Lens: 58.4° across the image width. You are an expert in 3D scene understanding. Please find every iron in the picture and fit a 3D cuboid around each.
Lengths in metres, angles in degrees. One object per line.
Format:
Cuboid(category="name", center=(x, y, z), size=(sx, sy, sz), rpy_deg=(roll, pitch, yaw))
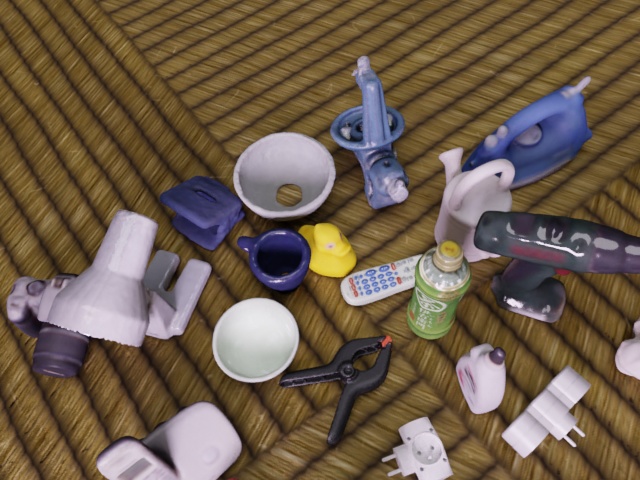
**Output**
Cuboid(category="iron", center=(0.330, -0.170, 0.936), size=(0.258, 0.141, 0.118), rpy_deg=(-29, 63, -13))

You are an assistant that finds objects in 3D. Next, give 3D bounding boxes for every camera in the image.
Cuboid(category="camera", center=(-0.388, 0.124, 0.835), size=(0.143, 0.101, 0.137), rpy_deg=(2, 61, 4))

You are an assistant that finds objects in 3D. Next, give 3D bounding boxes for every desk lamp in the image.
Cuboid(category="desk lamp", center=(-0.258, 0.066, 0.795), size=(0.117, 0.214, 0.203), rpy_deg=(14, 63, 11))

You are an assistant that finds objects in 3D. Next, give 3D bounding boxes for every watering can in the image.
Cuboid(category="watering can", center=(0.226, -0.059, 0.850), size=(0.101, 0.194, 0.172), rpy_deg=(-39, 66, -17))

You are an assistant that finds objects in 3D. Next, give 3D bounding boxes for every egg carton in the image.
Cuboid(category="egg carton", center=(0.487, 0.174, 0.779), size=(0.150, 0.069, 0.107), rpy_deg=(37, 69, 21))

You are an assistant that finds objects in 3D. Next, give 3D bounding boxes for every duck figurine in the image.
Cuboid(category="duck figurine", center=(0.008, 0.003, 0.889), size=(0.104, 0.086, 0.078), rpy_deg=(33, 68, 19))

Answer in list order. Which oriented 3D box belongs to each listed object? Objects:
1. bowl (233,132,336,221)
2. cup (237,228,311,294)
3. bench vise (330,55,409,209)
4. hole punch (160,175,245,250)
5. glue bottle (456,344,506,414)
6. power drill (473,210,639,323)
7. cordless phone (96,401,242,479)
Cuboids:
Cuboid(category="bowl", center=(-0.056, -0.093, 0.952), size=(0.167, 0.075, 0.167), rpy_deg=(-1, 61, 2))
Cuboid(category="cup", center=(-0.068, 0.038, 0.869), size=(0.117, 0.095, 0.092), rpy_deg=(21, 64, 14))
Cuboid(category="bench vise", center=(0.098, -0.169, 0.903), size=(0.122, 0.220, 0.207), rpy_deg=(-34, 65, -15))
Cuboid(category="hole punch", center=(-0.190, -0.058, 0.930), size=(0.108, 0.091, 0.101), rpy_deg=(30, 67, 18))
Cuboid(category="glue bottle", center=(0.213, 0.169, 0.737), size=(0.037, 0.173, 0.078), rpy_deg=(-17, 61, -6))
Cuboid(category="power drill", center=(0.320, 0.035, 0.785), size=(0.229, 0.208, 0.076), rpy_deg=(16, 63, 12))
Cuboid(category="cordless phone", center=(-0.182, 0.257, 0.702), size=(0.148, 0.185, 0.094), rpy_deg=(-39, 66, -17))
